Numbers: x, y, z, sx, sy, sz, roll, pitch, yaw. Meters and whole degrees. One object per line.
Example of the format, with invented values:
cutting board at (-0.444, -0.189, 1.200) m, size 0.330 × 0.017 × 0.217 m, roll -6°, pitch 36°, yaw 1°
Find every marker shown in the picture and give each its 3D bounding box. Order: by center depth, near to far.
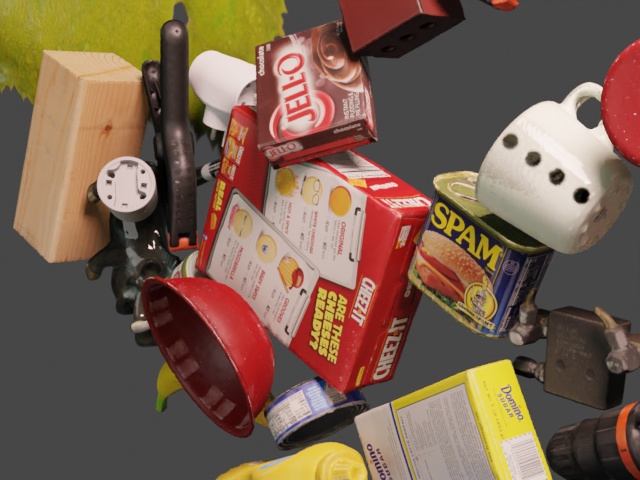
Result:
marker at (-0.089, -0.071, 1.021) m, size 0.121 × 0.020 × 0.020 m, roll -15°, pitch 84°, yaw 47°

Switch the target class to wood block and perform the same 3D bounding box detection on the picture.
wood block at (-0.254, -0.089, 1.145) m, size 0.090 × 0.090 × 0.206 m, roll 36°, pitch 119°, yaw 38°

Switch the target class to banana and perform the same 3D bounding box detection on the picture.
banana at (-0.106, 0.143, 1.055) m, size 0.198 × 0.037 × 0.069 m, roll -1°, pitch 112°, yaw 49°

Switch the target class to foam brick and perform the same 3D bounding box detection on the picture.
foam brick at (0.062, -0.179, 0.821) m, size 0.078 × 0.052 × 0.051 m, roll -24°, pitch 77°, yaw 46°

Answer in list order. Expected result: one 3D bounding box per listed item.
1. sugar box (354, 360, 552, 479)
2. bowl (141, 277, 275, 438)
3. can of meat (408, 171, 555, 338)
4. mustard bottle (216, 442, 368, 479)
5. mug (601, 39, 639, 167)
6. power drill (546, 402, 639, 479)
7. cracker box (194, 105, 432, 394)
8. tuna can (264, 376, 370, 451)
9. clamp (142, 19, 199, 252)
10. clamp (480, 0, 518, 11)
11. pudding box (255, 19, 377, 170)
sugar box at (0.094, 0.157, 0.807) m, size 0.176 × 0.048 × 0.093 m, roll -38°, pitch 66°, yaw 60°
bowl at (-0.088, 0.090, 0.930) m, size 0.162 × 0.055 × 0.162 m, roll 41°, pitch 149°, yaw 31°
can of meat at (0.117, 0.011, 0.780) m, size 0.102 × 0.057 × 0.084 m, roll 41°, pitch 129°, yaw 37°
mustard bottle at (-0.015, 0.204, 0.891) m, size 0.192 × 0.096 × 0.058 m, roll -32°, pitch 63°, yaw 57°
mug at (0.228, -0.091, 0.632) m, size 0.093 × 0.081 × 0.117 m, roll 50°, pitch 128°, yaw 31°
power drill at (0.237, 0.192, 0.673) m, size 0.185 × 0.057 × 0.188 m, roll -25°, pitch 78°, yaw 49°
cracker box at (-0.006, 0.001, 0.903) m, size 0.214 × 0.071 × 0.164 m, roll 36°, pitch 120°, yaw 38°
tuna can at (-0.003, 0.145, 0.906) m, size 0.086 × 0.085 × 0.034 m, roll -45°, pitch 62°, yaw 40°
clamp at (-0.143, -0.095, 1.027) m, size 0.165 × 0.036 × 0.210 m, roll -170°, pitch 75°, yaw -74°
clamp at (0.094, -0.242, 0.777) m, size 0.120 × 0.039 × 0.171 m, roll -17°, pitch 80°, yaw 34°
pudding box at (-0.005, -0.118, 0.856) m, size 0.090 × 0.039 × 0.113 m, roll -14°, pitch 52°, yaw 15°
